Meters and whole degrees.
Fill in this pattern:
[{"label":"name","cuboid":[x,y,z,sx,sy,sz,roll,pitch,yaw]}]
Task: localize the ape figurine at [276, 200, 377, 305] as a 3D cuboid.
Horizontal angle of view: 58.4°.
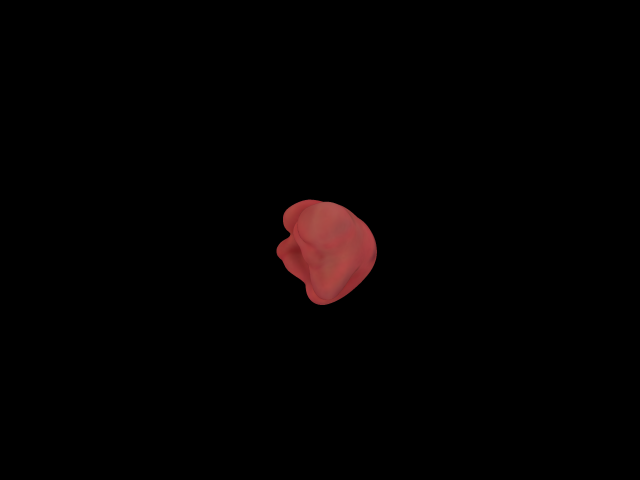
[{"label":"ape figurine","cuboid":[0.004,0.001,0.400,0.076,0.092,0.078,0,65,0]}]
